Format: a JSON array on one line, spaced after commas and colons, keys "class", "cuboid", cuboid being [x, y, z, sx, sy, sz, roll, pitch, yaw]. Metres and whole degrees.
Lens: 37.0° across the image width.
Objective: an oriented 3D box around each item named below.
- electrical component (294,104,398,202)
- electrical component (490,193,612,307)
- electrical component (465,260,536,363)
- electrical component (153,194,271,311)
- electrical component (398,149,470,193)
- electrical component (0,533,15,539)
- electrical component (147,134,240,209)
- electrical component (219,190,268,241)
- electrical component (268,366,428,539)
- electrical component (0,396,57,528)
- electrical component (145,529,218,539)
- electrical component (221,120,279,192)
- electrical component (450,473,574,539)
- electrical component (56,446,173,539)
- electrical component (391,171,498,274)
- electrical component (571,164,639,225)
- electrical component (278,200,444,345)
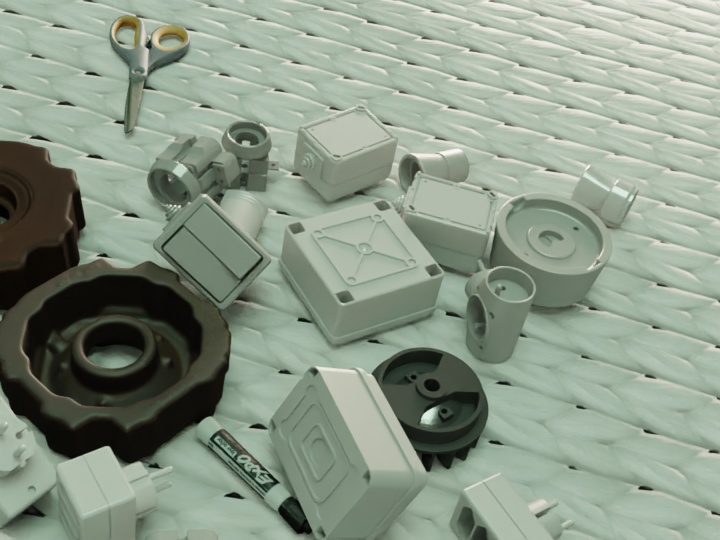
[{"class": "electrical component", "cuboid": [-0.020, -0.110, 1.054, 0.096, 0.061, 0.061, -24, 55, -31]}, {"class": "electrical component", "cuboid": [0.173, -0.013, 0.999, 0.108, 0.060, 0.108, 6, 45, -6]}, {"class": "electrical component", "cuboid": [0.115, 0.026, 0.935, 0.044, 0.077, 0.079, -6, 47, -18]}, {"class": "electrical component", "cuboid": [-0.128, -0.020, 0.900, 0.096, 0.061, 0.061, 44, 88, -8]}, {"class": "electrical component", "cuboid": [0.077, -0.100, 1.081, 0.065, 0.044, 0.044, -15, 50, -31]}, {"class": "electrical component", "cuboid": [-0.233, 0.220, 0.686, 0.077, 0.044, 0.079, 35, 49, 22]}, {"class": "electrical component", "cuboid": [-0.160, -0.088, 1.001, 0.078, 0.058, 0.057, 12, 43, 28]}, {"class": "electrical component", "cuboid": [-0.112, -0.042, 0.977, 0.043, 0.043, 0.081, 14, 44, 2]}, {"class": "electrical component", "cuboid": [-0.010, 0.134, 0.792, 0.057, 0.078, 0.113, 10, 37, -41]}, {"class": "electrical component", "cuboid": [-0.246, 0.124, 0.738, 0.047, 0.076, 0.083, -38, 90, -39]}, {"class": "electrical component", "cuboid": [-0.118, 0.211, 0.712, 0.078, 0.058, 0.057, 1, 42, -12]}, {"class": "electrical component", "cuboid": [-0.110, -0.110, 1.038, 0.066, 0.055, 0.048, 4, 45, -9]}, {"class": "electrical component", "cuboid": [0.123, 0.192, 0.791, 0.076, 0.047, 0.083, -18, 52, -28]}, {"class": "electrical component", "cuboid": [-0.166, 0.158, 0.749, 0.077, 0.065, 0.047, -19, 52, -28]}, {"class": "electrical component", "cuboid": [0.074, -0.044, 1.008, 0.096, 0.061, 0.061, 15, 44, 3]}, {"class": "electrical component", "cuboid": [0.249, -0.076, 1.091, 0.055, 0.045, 0.045, 29, 46, 15]}, {"class": "electrical component", "cuboid": [0.000, 0.000, 0.951, 0.109, 0.056, 0.108, -16, 51, -26]}]
